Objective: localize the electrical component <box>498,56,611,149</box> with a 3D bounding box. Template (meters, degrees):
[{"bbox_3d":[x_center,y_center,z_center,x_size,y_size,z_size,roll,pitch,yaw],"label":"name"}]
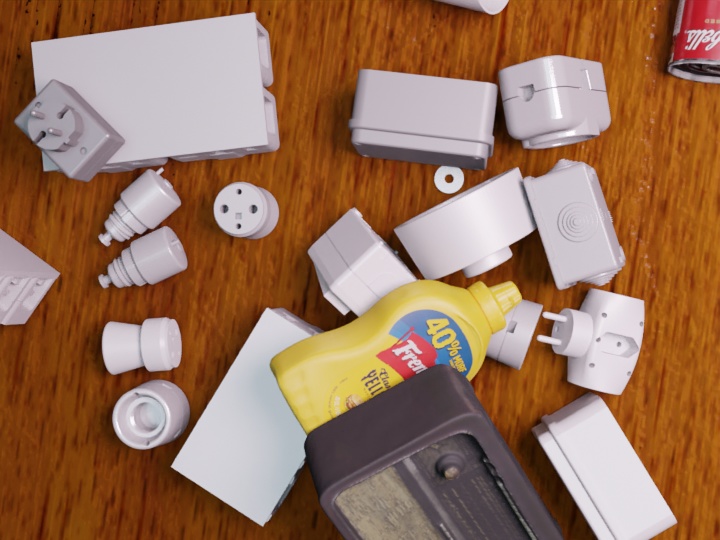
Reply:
[{"bbox_3d":[0.153,-0.128,0.835,0.054,0.095,0.059,-10,88,37],"label":"electrical component"}]

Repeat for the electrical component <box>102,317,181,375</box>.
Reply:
[{"bbox_3d":[-0.182,0.063,0.900,0.055,0.045,0.045,-5,89,6],"label":"electrical component"}]

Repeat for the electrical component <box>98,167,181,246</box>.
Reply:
[{"bbox_3d":[-0.187,-0.050,0.903,0.078,0.040,0.040,-40,85,5],"label":"electrical component"}]

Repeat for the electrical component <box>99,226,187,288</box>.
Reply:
[{"bbox_3d":[-0.182,-0.006,0.903,0.078,0.040,0.040,-25,87,6],"label":"electrical component"}]

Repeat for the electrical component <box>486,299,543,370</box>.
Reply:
[{"bbox_3d":[0.115,0.046,0.861,0.047,0.055,0.055,20,92,10],"label":"electrical component"}]

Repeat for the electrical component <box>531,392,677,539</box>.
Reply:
[{"bbox_3d":[0.188,0.158,0.839,0.057,0.078,0.113,-31,86,3],"label":"electrical component"}]

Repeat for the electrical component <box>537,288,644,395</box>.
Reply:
[{"bbox_3d":[0.178,0.052,0.852,0.079,0.043,0.077,13,91,-14],"label":"electrical component"}]

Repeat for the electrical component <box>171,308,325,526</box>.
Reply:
[{"bbox_3d":[-0.071,0.116,0.878,0.089,0.062,0.150,32,93,6],"label":"electrical component"}]

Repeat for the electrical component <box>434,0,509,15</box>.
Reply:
[{"bbox_3d":[0.089,-0.254,0.846,0.064,0.099,0.099,11,91,13],"label":"electrical component"}]

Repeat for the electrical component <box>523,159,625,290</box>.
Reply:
[{"bbox_3d":[0.169,-0.035,0.833,0.048,0.100,0.099,-18,86,17],"label":"electrical component"}]

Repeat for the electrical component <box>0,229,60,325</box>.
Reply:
[{"bbox_3d":[-0.321,0.001,0.863,0.089,0.150,0.061,36,92,6],"label":"electrical component"}]

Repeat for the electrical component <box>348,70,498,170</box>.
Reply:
[{"bbox_3d":[0.052,-0.118,0.857,0.113,0.078,0.057,8,88,7],"label":"electrical component"}]

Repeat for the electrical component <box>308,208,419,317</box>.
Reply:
[{"bbox_3d":[0.000,0.000,0.858,0.061,0.096,0.062,-43,118,4],"label":"electrical component"}]

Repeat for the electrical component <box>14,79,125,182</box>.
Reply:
[{"bbox_3d":[-0.230,-0.109,0.828,0.066,0.077,0.047,45,95,5],"label":"electrical component"}]

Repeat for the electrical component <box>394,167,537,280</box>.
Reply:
[{"bbox_3d":[0.088,-0.029,0.840,0.108,0.108,0.060,-27,93,6],"label":"electrical component"}]

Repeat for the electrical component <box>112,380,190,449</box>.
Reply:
[{"bbox_3d":[-0.175,0.121,0.897,0.055,0.047,0.055,0,90,7],"label":"electrical component"}]

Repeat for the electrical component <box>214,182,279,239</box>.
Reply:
[{"bbox_3d":[-0.094,-0.048,0.885,0.045,0.055,0.045,0,90,7],"label":"electrical component"}]

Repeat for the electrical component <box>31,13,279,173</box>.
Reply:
[{"bbox_3d":[-0.166,-0.142,0.892,0.186,0.060,0.105,-6,89,7],"label":"electrical component"}]
